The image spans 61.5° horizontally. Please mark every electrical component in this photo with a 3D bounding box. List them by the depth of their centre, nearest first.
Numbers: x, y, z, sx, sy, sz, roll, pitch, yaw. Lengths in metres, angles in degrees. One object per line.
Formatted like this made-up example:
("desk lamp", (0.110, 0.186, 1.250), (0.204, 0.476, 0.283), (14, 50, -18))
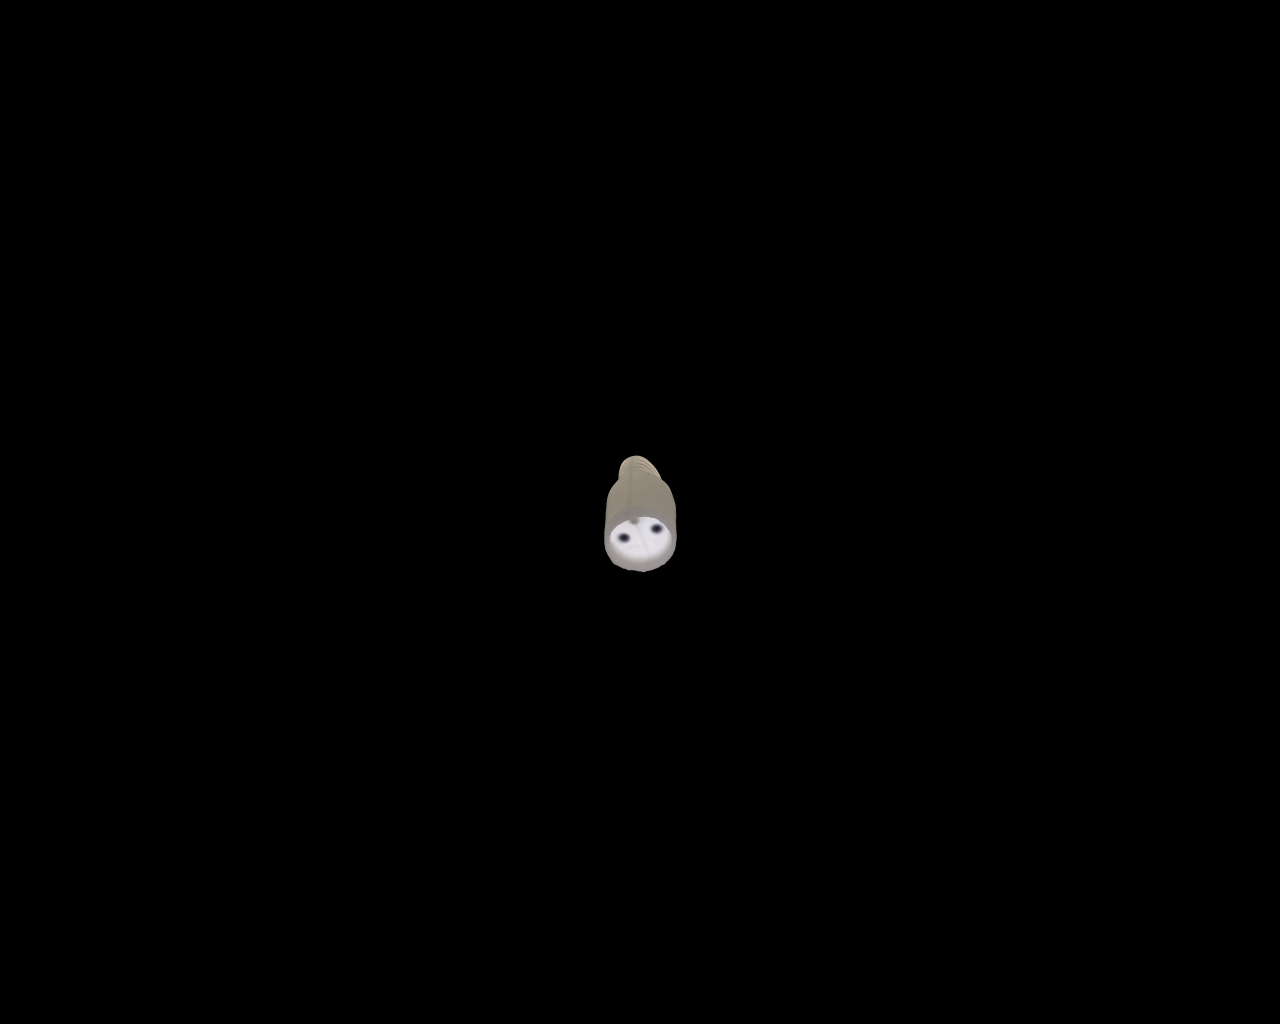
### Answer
("electrical component", (0.001, -0.003, 0.650), (0.043, 0.043, 0.081), (0, 34, 0))
